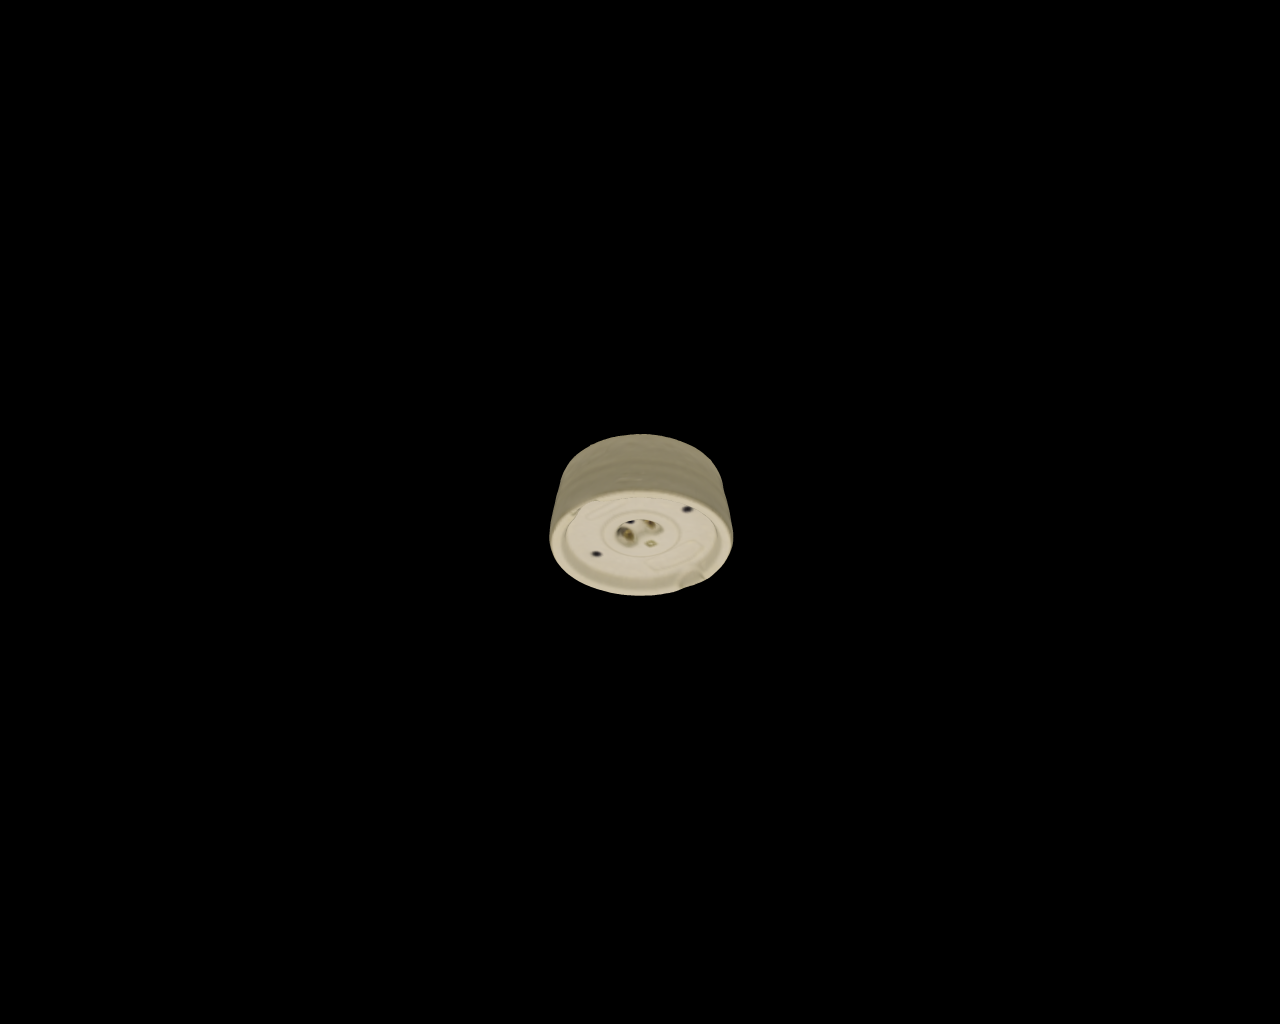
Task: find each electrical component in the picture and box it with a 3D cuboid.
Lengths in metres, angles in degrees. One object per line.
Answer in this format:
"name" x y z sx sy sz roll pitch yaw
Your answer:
"electrical component" 0.001 -0.003 0.650 0.108 0.060 0.108 0 -37 0
